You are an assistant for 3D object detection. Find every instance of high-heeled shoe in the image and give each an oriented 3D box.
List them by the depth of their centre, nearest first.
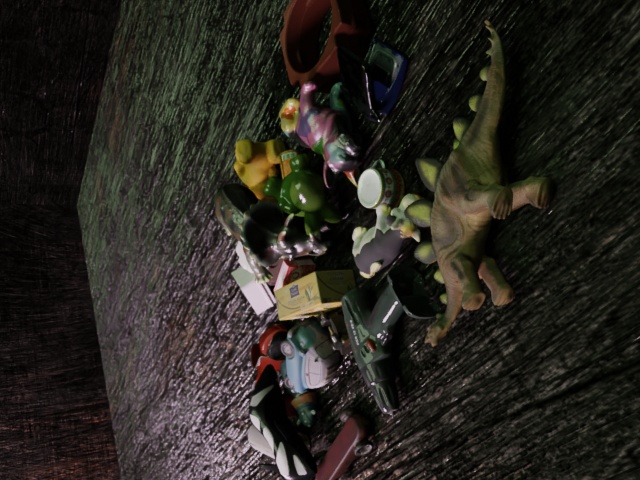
[{"bbox_3d":[-0.071,0.383,1.142,0.145,0.086,0.249,-14,65,30],"label":"high-heeled shoe"}]

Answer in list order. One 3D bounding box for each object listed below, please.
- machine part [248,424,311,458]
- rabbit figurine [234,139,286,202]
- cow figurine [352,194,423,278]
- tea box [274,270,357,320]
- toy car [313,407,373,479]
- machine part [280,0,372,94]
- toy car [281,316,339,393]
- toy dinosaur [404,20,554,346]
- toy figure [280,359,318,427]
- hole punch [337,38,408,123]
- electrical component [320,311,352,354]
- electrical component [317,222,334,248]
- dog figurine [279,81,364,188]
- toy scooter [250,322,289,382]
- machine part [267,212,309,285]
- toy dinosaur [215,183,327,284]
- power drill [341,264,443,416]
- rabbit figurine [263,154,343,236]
[{"bbox_3d":[-0.097,0.469,1.253,0.243,0.079,0.079,-11,81,55],"label":"machine part"},{"bbox_3d":[-0.154,-0.141,1.296,0.162,0.122,0.173,-31,69,57],"label":"rabbit figurine"},{"bbox_3d":[0.117,-0.006,0.911,0.167,0.068,0.098,-45,26,47],"label":"cow figurine"},{"bbox_3d":[-0.011,0.114,1.104,0.170,0.098,0.068,-30,67,50],"label":"tea box"},{"bbox_3d":[0.046,0.421,1.062,0.089,0.053,0.202,56,130,47],"label":"toy car"},{"bbox_3d":[0.008,-0.416,1.084,0.201,0.087,0.201,-38,59,51],"label":"machine part"},{"bbox_3d":[-0.013,0.248,1.110,0.103,0.109,0.161,16,114,37],"label":"toy car"},{"bbox_3d":[0.215,-0.069,0.769,0.199,0.105,0.470,34,113,54],"label":"toy dinosaur"},{"bbox_3d":[-0.041,0.334,1.188,0.154,0.058,0.064,65,146,24],"label":"toy figure"},{"bbox_3d":[0.095,-0.294,0.973,0.142,0.092,0.115,49,158,40],"label":"hole punch"},{"bbox_3d":[0.032,0.181,1.059,0.102,0.045,0.078,-119,18,-53],"label":"electrical component"},{"bbox_3d":[-0.002,-0.003,1.158,0.094,0.021,0.063,-19,75,53],"label":"electrical component"},{"bbox_3d":[0.009,-0.194,1.068,0.191,0.108,0.219,-32,67,51],"label":"dog figurine"},{"bbox_3d":[-0.122,0.265,1.292,0.135,0.075,0.183,-120,46,-58],"label":"toy scooter"},{"bbox_3d":[-0.093,0.022,1.262,0.179,0.056,0.179,1,91,54],"label":"machine part"},{"bbox_3d":[-0.156,-0.050,1.133,0.405,0.131,0.191,41,156,38],"label":"toy dinosaur"},{"bbox_3d":[0.124,0.159,0.933,0.232,0.086,0.207,67,147,34],"label":"power drill"},{"bbox_3d":[-0.034,-0.083,1.082,0.159,0.121,0.170,59,176,-9],"label":"rabbit figurine"}]
